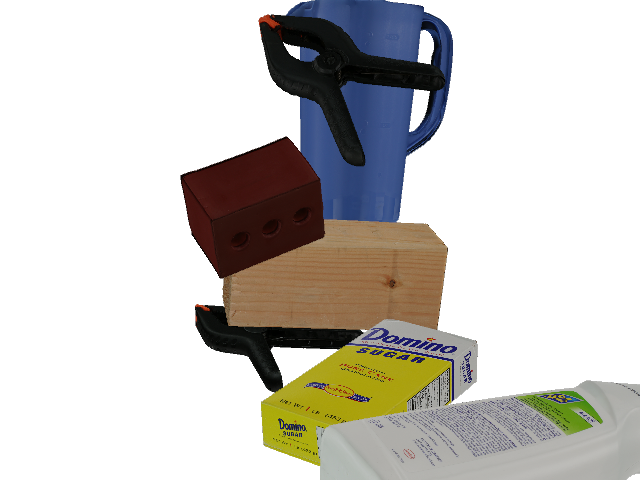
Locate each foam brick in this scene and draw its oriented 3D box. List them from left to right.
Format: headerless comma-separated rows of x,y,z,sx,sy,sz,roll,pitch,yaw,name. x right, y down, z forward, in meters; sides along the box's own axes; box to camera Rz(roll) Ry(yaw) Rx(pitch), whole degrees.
-0.042,-0.021,0.683,0.078,0.053,0.051,-23,46,-18,foam brick

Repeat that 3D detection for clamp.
-0.074,0.117,1.245,0.210,0.036,0.164,13,22,29,clamp
0.021,-0.149,0.930,0.120,0.171,0.039,-34,-23,-22,clamp

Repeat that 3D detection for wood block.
0.010,0.032,1.056,0.206,0.091,0.090,3,16,-10,wood block

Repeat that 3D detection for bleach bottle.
0.131,0.133,0.651,0.250,0.068,0.103,-7,22,-22,bleach bottle

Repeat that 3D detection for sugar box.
0.043,0.118,0.843,0.093,0.048,0.175,12,28,33,sugar box

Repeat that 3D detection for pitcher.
0.048,-0.138,1.149,0.149,0.243,0.144,8,11,26,pitcher
